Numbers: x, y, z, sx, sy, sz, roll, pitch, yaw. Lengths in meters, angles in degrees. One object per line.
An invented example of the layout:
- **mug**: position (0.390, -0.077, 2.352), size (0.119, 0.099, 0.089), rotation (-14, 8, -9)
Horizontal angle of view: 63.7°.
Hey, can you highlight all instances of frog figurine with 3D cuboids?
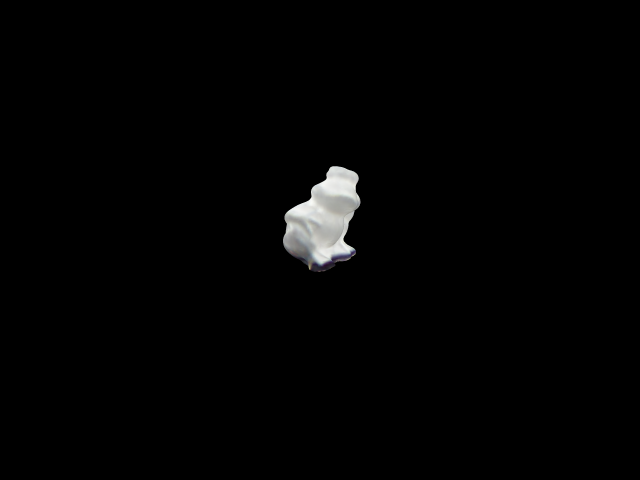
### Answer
- **frog figurine**: position (0.003, -0.043, 0.850), size (0.138, 0.158, 0.123), rotation (-9, 15, -35)
